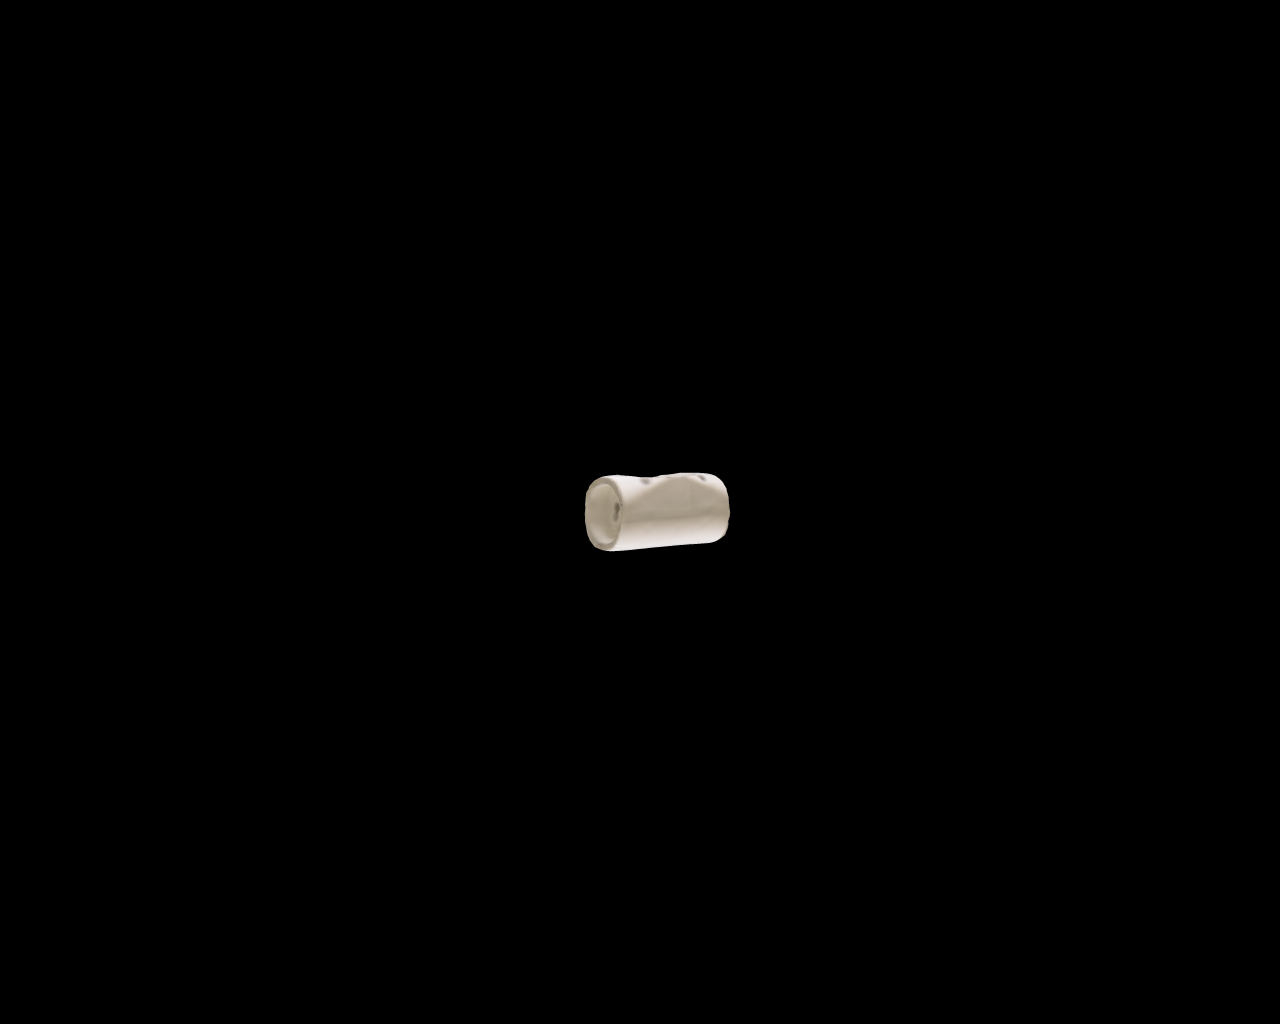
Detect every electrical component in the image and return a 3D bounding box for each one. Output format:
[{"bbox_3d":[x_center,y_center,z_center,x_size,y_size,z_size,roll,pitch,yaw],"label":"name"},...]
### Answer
[{"bbox_3d":[0.001,-0.003,0.650,0.077,0.044,0.079,-4,7,-33],"label":"electrical component"}]
